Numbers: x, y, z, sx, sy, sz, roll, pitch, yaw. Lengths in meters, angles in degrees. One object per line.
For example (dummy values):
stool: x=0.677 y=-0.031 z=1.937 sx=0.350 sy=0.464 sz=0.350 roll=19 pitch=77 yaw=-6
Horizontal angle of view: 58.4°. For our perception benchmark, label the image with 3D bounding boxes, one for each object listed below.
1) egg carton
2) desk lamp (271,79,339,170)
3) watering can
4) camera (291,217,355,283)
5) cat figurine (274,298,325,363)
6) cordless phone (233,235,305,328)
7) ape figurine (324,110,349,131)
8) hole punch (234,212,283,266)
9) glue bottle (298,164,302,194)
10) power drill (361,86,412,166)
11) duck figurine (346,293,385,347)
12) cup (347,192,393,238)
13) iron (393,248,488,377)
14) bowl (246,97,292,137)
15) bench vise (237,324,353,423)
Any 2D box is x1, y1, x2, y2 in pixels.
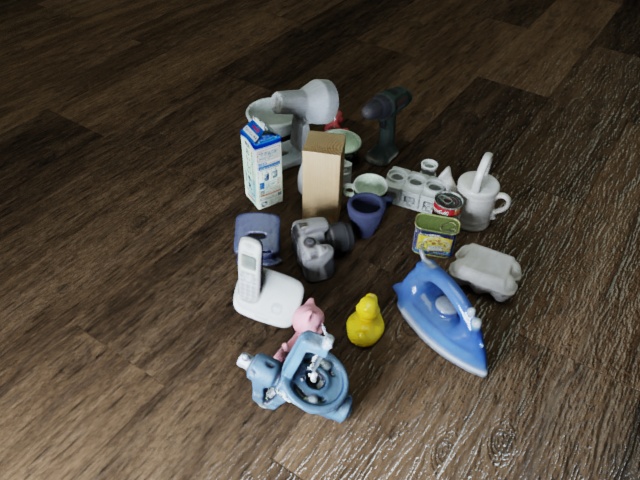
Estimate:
egg carton: x=0.363 y=0.070 z=1.258 sx=0.150 sy=0.069 sz=0.107 roll=20 pitch=46 yaw=18
desk lamp: x=-0.056 y=-0.319 z=1.552 sx=0.204 sy=0.214 sz=0.117 roll=-25 pitch=49 yaw=-25
watering can: x=0.370 y=-0.124 z=1.373 sx=0.172 sy=0.194 sz=0.101 roll=6 pitch=44 yaw=5
camera: x=0.012 y=0.005 z=1.294 sx=0.137 sy=0.101 sz=0.143 roll=-11 pitch=45 yaw=-13
cat figurine: x=-0.035 y=0.177 z=1.098 sx=0.067 sy=0.118 sz=0.128 roll=26 pitch=49 yaw=24
cordless phone: x=-0.103 y=0.081 z=1.148 sx=0.147 sy=0.185 sz=0.094 roll=15 pitch=45 yaw=14
ape figurine: x=0.047 y=-0.336 z=1.661 sx=0.076 sy=0.092 sz=0.077 roll=-13 pitch=45 yaw=-15
hole punch: x=-0.139 y=-0.002 z=1.303 sx=0.108 sy=0.091 sz=0.101 roll=0 pitch=43 yaw=-1
glue bottle: x=-0.019 y=-0.194 z=1.450 sx=0.078 sy=0.173 sz=0.037 roll=-20 pitch=47 yaw=-21
power drill: x=0.174 y=-0.312 z=1.555 sx=0.075 sy=0.208 sz=0.230 roll=24 pitch=48 yaw=22
duck figurine: x=0.093 y=0.155 z=1.149 sx=0.077 sy=0.086 sz=0.104 roll=13 pitch=45 yaw=12
cup: x=0.119 y=-0.056 z=1.366 sx=0.118 sy=0.095 sz=0.091 roll=-20 pitch=47 yaw=-21
iron: x=0.257 y=0.135 z=1.134 sx=0.119 sy=0.141 sz=0.257 roll=-21 pitch=48 yaw=-22
bowl: x=-0.132 y=-0.348 z=1.681 sx=0.167 sy=0.075 sz=0.167 roll=1 pitch=43 yaw=-1
bench vise: x=-0.044 y=0.226 z=0.971 sx=0.207 sy=0.220 sz=0.121 roll=1 pitch=43 yaw=-1
